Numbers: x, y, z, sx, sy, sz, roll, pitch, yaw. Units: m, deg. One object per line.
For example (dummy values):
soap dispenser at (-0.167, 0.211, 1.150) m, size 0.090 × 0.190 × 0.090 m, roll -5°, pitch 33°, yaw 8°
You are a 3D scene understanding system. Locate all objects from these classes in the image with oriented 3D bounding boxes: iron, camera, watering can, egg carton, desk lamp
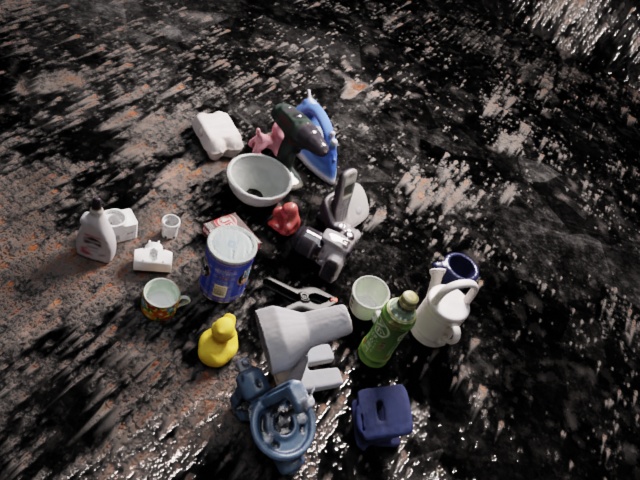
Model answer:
iron at (-0.002, -0.293, 1.595) m, size 0.119 × 0.141 × 0.257 m, roll -12°, pitch 55°, yaw -30°
camera at (0.012, 0.005, 1.360) m, size 0.136 × 0.101 × 0.143 m, roll 28°, pitch 45°, yaw 4°
watering can at (0.277, 0.142, 1.275) m, size 0.101 × 0.194 × 0.172 m, roll -16°, pitch 57°, yaw -32°
egg carton at (-0.275, -0.281, 1.526) m, size 0.107 × 0.069 × 0.150 m, roll -14°, pitch 56°, yaw -31°
desk lamp at (-0.035, 0.201, 1.084) m, size 0.204 × 0.213 × 0.117 m, roll -5°, pitch 52°, yaw -25°

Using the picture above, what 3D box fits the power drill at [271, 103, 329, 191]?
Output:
power drill at (-0.064, -0.231, 1.467) m, size 0.076 × 0.208 × 0.229 m, roll -15°, pitch 56°, yaw -31°

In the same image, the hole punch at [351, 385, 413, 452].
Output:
hole punch at (0.118, 0.340, 1.105) m, size 0.101 × 0.091 × 0.108 m, roll 7°, pitch 48°, yaw -16°

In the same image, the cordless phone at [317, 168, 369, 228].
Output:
cordless phone at (0.077, -0.113, 1.433) m, size 0.094 × 0.185 × 0.148 m, roll 41°, pitch 48°, yaw 17°

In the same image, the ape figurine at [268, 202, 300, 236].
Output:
ape figurine at (-0.079, -0.057, 1.385) m, size 0.076 × 0.092 × 0.077 m, roll 5°, pitch 48°, yaw -18°

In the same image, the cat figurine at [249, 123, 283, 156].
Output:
cat figurine at (-0.122, -0.288, 1.559) m, size 0.128 × 0.117 × 0.067 m, roll -9°, pitch 54°, yaw -28°

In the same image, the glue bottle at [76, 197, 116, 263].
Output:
glue bottle at (-0.450, -0.025, 1.152) m, size 0.078 × 0.173 × 0.037 m, roll 15°, pitch 46°, yaw -8°

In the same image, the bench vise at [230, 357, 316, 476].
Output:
bench vise at (-0.086, 0.285, 0.984) m, size 0.207 × 0.219 × 0.122 m, roll 37°, pitch 47°, yaw 13°

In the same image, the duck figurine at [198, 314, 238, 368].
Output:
duck figurine at (-0.194, 0.191, 1.120) m, size 0.077 × 0.086 × 0.104 m, roll 24°, pitch 45°, yaw 1°

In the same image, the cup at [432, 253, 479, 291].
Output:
cup at (0.318, 0.091, 1.407) m, size 0.118 × 0.095 × 0.091 m, roll 8°, pitch 47°, yaw -15°

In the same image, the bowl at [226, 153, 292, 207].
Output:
bowl at (-0.157, -0.138, 1.440) m, size 0.168 × 0.074 × 0.167 m, roll 11°, pitch 47°, yaw -12°
